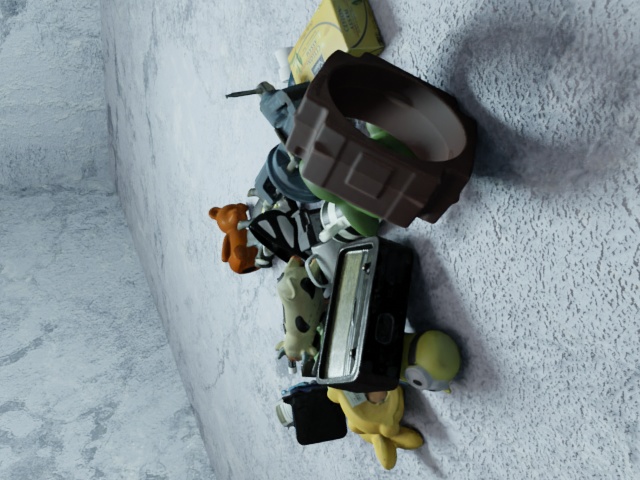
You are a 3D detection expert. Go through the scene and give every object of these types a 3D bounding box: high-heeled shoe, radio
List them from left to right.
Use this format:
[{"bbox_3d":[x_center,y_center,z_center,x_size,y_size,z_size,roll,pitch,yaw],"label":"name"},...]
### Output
[{"bbox_3d":[-0.049,0.059,1.043,0.086,0.145,0.248,-20,83,61],"label":"high-heeled shoe"},{"bbox_3d":[0.069,0.113,0.819,0.131,0.073,0.229,-25,52,61],"label":"radio"}]

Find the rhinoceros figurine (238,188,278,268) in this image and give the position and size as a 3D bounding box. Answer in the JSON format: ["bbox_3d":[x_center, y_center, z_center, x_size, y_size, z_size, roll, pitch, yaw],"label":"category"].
[{"bbox_3d":[-0.117,-0.031,1.192,0.112,0.073,0.190,19,109,21],"label":"rhinoceros figurine"}]

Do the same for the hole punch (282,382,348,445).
[{"bbox_3d":[-0.006,0.354,1.132,0.092,0.142,0.115,-163,67,-84],"label":"hole punch"}]

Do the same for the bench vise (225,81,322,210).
[{"bbox_3d":[-0.059,-0.136,0.891,0.223,0.129,0.240,45,141,2],"label":"bench vise"}]

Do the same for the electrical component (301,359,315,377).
[{"bbox_3d":[0.000,0.273,1.145,0.045,0.078,0.102,-99,20,-50],"label":"electrical component"}]

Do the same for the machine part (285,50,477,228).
[{"bbox_3d":[0.074,-0.120,0.627,0.087,0.201,0.201,-61,4,44],"label":"machine part"}]

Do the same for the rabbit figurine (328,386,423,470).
[{"bbox_3d":[0.105,0.307,0.940,0.162,0.122,0.173,47,156,29],"label":"rabbit figurine"}]

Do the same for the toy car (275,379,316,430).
[{"bbox_3d":[-0.050,0.393,1.254,0.109,0.103,0.161,67,153,15],"label":"toy car"}]

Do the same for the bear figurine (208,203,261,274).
[{"bbox_3d":[-0.192,-0.020,1.318,0.132,0.120,0.196,-46,57,55],"label":"bear figurine"}]

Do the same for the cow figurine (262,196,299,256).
[{"bbox_3d":[-0.071,-0.052,1.105,0.068,0.098,0.167,-119,30,-81],"label":"cow figurine"}]

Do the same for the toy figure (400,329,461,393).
[{"bbox_3d":[0.137,0.176,0.818,0.180,0.082,0.089,172,104,-68],"label":"toy figure"}]

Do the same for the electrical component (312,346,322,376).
[{"bbox_3d":[0.032,0.195,0.975,0.058,0.134,0.114,19,137,7],"label":"electrical component"}]

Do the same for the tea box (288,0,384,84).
[{"bbox_3d":[0.019,-0.290,0.835,0.169,0.068,0.098,-37,69,60],"label":"tea box"}]

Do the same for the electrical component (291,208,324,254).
[{"bbox_3d":[-0.002,-0.003,1.003,0.048,0.075,0.119,-30,72,63],"label":"electrical component"}]

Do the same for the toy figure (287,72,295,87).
[{"bbox_3d":[-0.030,-0.231,0.971,0.064,0.058,0.154,-84,-6,-61],"label":"toy figure"}]

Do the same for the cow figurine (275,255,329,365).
[{"bbox_3d":[-0.033,0.139,0.983,0.086,0.127,0.194,8,122,25],"label":"cow figurine"}]

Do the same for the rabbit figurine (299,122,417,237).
[{"bbox_3d":[0.055,-0.085,0.750,0.159,0.170,0.121,68,153,16],"label":"rabbit figurine"}]

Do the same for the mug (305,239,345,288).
[{"bbox_3d":[0.034,0.049,0.935,0.081,0.109,0.107,-20,97,60],"label":"mug"}]
